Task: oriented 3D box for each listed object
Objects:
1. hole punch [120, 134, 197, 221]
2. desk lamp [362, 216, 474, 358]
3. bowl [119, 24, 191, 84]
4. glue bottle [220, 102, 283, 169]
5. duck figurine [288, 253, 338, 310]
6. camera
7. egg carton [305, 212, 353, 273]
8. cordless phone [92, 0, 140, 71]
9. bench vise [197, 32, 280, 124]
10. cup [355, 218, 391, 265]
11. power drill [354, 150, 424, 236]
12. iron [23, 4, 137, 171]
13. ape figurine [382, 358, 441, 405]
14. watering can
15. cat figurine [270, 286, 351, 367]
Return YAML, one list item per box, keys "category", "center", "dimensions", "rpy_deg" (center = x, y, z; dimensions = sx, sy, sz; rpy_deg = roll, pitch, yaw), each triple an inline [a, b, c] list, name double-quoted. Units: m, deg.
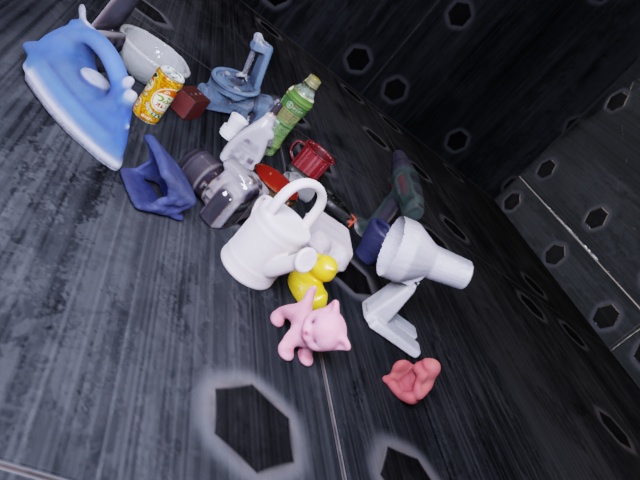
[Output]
- category: "hole punch"
  center: [-0.241, -0.099, 0.893]
  dimensions: [0.101, 0.091, 0.108]
  rpy_deg: [15, 34, -49]
- category: "desk lamp"
  center: [0.174, 0.083, 1.100]
  dimensions: [0.204, 0.213, 0.118]
  rpy_deg: [36, 22, -15]
- category: "bowl"
  center: [-0.367, -0.380, 1.228]
  dimensions: [0.168, 0.074, 0.167]
  rpy_deg: [36, 22, -17]
- category: "glue bottle"
  center: [-0.132, -0.217, 1.194]
  dimensions: [0.078, 0.173, 0.037]
  rpy_deg: [34, 23, -21]
- category: "duck figurine"
  center: [-0.003, 0.067, 0.999]
  dimensions: [0.078, 0.086, 0.104]
  rpy_deg: [27, 26, -34]
- category: "camera"
  center: [-0.171, -0.105, 1.013]
  dimensions: [0.137, 0.100, 0.143]
  rpy_deg: [45, 21, 6]
- category: "egg carton"
  center: [0.011, 0.004, 1.164]
  dimensions: [0.107, 0.069, 0.150]
  rpy_deg: [34, 23, -21]
- category: "cordless phone"
  center: [-0.408, -0.412, 1.067]
  dimensions: [0.094, 0.185, 0.147]
  rpy_deg: [39, 21, -8]
- category: "bench vise"
  center: [-0.169, -0.387, 1.386]
  dimensions: [0.121, 0.219, 0.208]
  rpy_deg: [51, 23, 22]
- category: "cup"
  center: [0.128, 0.005, 1.332]
  dimensions: [0.092, 0.095, 0.118]
  rpy_deg: [38, 22, -12]
- category: "power drill"
  center: [0.173, -0.101, 1.453]
  dimensions: [0.076, 0.208, 0.229]
  rpy_deg: [27, 26, -34]
- category: "iron"
  center: [-0.354, -0.248, 0.910]
  dimensions: [0.258, 0.141, 0.119]
  rpy_deg: [49, 22, 17]
- category: "ape figurine"
  center: [0.164, 0.233, 0.968]
  dimensions: [0.076, 0.092, 0.077]
  rpy_deg: [32, 23, -24]
- category: "watering can"
  center: [-0.058, -0.014, 0.907]
  dimensions: [0.172, 0.194, 0.101]
  rpy_deg: [50, 23, 19]
- category: "cat figurine"
  center: [-0.007, 0.123, 0.843]
  dimensions: [0.067, 0.117, 0.127]
  rpy_deg: [26, 26, -35]
